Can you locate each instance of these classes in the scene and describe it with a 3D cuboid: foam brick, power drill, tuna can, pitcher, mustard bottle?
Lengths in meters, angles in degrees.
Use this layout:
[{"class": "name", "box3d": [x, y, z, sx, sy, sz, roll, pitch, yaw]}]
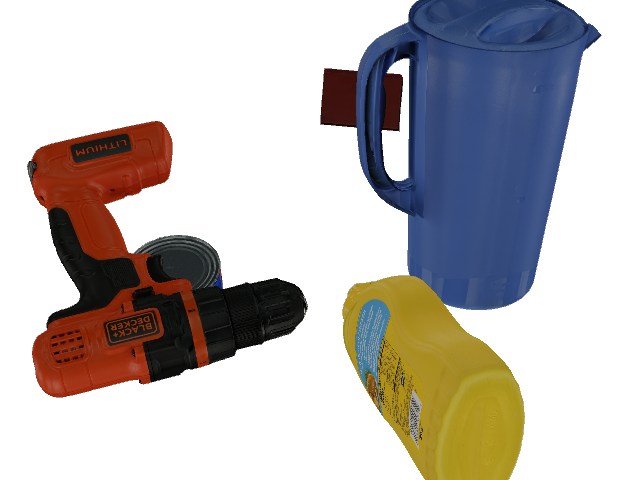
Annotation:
[{"class": "foam brick", "box3d": [0.039, -0.136, 1.028, 0.078, 0.051, 0.053, 5, 13, 2]}, {"class": "power drill", "box3d": [-0.119, 0.007, 0.743, 0.184, 0.188, 0.057, -13, -31, -13]}, {"class": "tuna can", "box3d": [-0.129, 0.036, 0.947, 0.086, 0.034, 0.086, -2, 43, 2]}, {"class": "pitcher", "box3d": [0.119, -0.068, 0.845, 0.149, 0.243, 0.144, 17, 36, 24]}, {"class": "mustard bottle", "box3d": [0.059, 0.077, 0.681, 0.058, 0.096, 0.192, -9, 27, -18]}]
